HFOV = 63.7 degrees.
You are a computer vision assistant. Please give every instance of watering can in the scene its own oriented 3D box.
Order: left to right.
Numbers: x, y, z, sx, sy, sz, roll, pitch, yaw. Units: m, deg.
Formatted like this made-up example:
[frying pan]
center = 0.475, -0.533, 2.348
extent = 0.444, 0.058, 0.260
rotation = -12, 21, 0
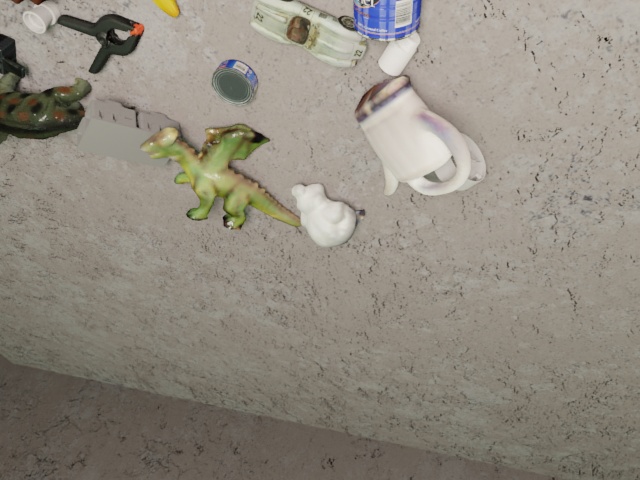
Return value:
[watering can]
center = 0.141, -0.170, 0.934
extent = 0.223, 0.105, 0.347
rotation = 55, 166, -9

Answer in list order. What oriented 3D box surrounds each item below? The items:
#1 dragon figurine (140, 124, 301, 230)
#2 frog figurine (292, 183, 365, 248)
[dragon figurine]
center = -0.187, -0.147, 1.140
extent = 0.409, 0.125, 0.237
rotation = 11, 138, -21
[frog figurine]
center = 0.003, -0.058, 1.150
extent = 0.157, 0.124, 0.137
rotation = 34, 161, -36
